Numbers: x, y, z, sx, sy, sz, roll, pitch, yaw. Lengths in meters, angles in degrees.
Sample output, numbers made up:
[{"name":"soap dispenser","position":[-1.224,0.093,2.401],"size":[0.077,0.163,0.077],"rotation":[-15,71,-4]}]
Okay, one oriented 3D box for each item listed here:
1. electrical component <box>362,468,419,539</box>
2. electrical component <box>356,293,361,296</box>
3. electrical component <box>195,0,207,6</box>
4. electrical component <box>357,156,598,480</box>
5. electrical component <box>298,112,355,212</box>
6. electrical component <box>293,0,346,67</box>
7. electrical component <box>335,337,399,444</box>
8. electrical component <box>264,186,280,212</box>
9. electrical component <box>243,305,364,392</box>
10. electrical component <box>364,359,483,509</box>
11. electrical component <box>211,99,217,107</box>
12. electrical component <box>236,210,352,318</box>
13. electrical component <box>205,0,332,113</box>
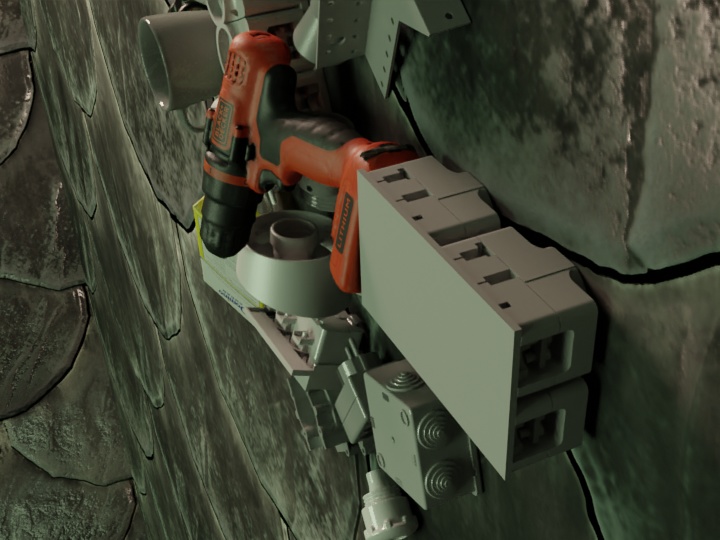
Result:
[{"name":"electrical component","position":[0.022,0.206,0.945],"size":[0.048,0.048,0.062],"rotation":[116,141,-62]},{"name":"electrical component","position":[0.000,0.000,0.852],"size":[0.061,0.035,0.035],"rotation":[-151,48,-67]},{"name":"electrical component","position":[-0.128,-0.283,0.943],"size":[0.059,0.054,0.095],"rotation":[-141,39,-58]},{"name":"electrical component","position":[0.066,0.019,0.648],"size":[0.186,0.060,0.105],"rotation":[-130,30,-49]},{"name":"electrical component","position":[-0.028,-0.079,0.850],"size":[0.081,0.043,0.043],"rotation":[95,151,-45]},{"name":"electrical component","position":[-0.019,-0.180,0.751],"size":[0.044,0.044,0.065],"rotation":[65,154,22]},{"name":"electrical component","position":[0.005,0.093,0.892],"size":[0.065,0.047,0.076],"rotation":[112,138,-60]},{"name":"electrical component","position":[-0.093,-0.090,1.003],"size":[0.138,0.052,0.073],"rotation":[130,122,-67]},{"name":"electrical component","position":[-0.045,0.052,0.968],"size":[0.121,0.079,0.063],"rotation":[44,124,54]},{"name":"electrical component","position":[0.045,0.120,0.803],"size":[0.100,0.048,0.099],"rotation":[-149,46,-62]},{"name":"electrical component","position":[-0.114,-0.149,1.033],"size":[0.065,0.044,0.044],"rotation":[9,113,64]},{"name":"electrical component","position":[-0.055,-0.007,0.906],"size":[0.099,0.099,0.064],"rotation":[-131,38,-50]},{"name":"electrical component","position":[-0.079,-0.181,0.880],"size":[0.089,0.062,0.150],"rotation":[-164,60,-67]}]
